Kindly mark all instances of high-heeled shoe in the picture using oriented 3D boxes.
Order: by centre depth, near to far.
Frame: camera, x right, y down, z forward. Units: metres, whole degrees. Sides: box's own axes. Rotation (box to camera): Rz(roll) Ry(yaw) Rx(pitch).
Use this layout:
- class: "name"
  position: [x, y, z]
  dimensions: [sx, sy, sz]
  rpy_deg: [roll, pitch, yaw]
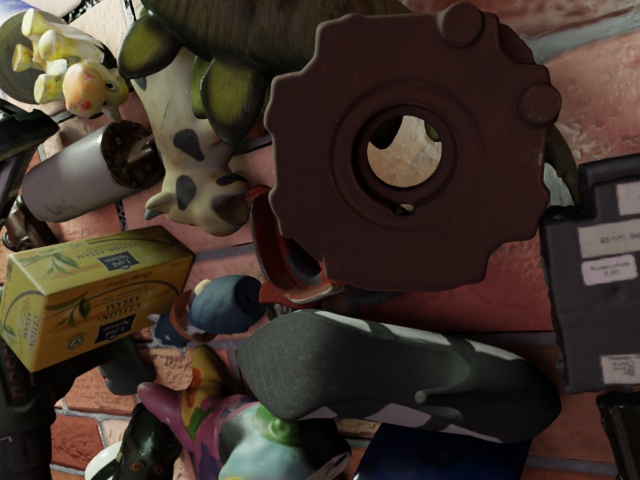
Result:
- class: "high-heeled shoe"
  position: [0.052, 0.104, 0.426]
  dimensions: [0.249, 0.145, 0.086]
  rpy_deg: [1, 82, 49]

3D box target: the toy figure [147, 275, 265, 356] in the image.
- class: "toy figure"
  position: [-0.117, 0.077, 0.552]
  dimensions: [0.154, 0.058, 0.064]
  rpy_deg: [-23, 82, 40]

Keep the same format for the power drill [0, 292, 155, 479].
- class: "power drill"
  position: [-0.279, 0.163, 0.584]
  dimensions: [0.086, 0.207, 0.232]
  rpy_deg: [-28, 83, 25]

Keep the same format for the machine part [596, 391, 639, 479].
- class: "machine part"
  position: [0.250, 0.126, 0.327]
  dimensions: [0.139, 0.039, 0.084]
  rpy_deg: [-12, 89, 37]

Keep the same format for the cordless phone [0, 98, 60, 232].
- class: "cordless phone"
  position: [-0.384, -0.069, 0.623]
  dimensions: [0.089, 0.147, 0.184]
  rpy_deg: [21, 101, -16]

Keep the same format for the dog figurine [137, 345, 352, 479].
- class: "dog figurine"
  position: [-0.085, 0.177, 0.514]
  dimensions: [0.219, 0.108, 0.191]
  rpy_deg: [36, 144, 27]

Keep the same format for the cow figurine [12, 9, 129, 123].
- class: "cow figurine"
  position: [-0.232, -0.163, 0.534]
  dimensions: [0.168, 0.098, 0.068]
  rpy_deg: [42, 115, 34]

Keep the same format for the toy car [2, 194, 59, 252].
- class: "toy car"
  position: [-0.362, 0.030, 0.710]
  dimensions: [0.089, 0.053, 0.202]
  rpy_deg: [-46, 73, 29]

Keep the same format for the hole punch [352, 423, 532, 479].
- class: "hole punch"
  position: [0.093, 0.177, 0.402]
  dimensions: [0.142, 0.115, 0.092]
  rpy_deg: [13, 100, 31]

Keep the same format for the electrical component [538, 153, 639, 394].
- class: "electrical component"
  position: [0.191, 0.016, 0.312]
  dimensions: [0.115, 0.058, 0.134]
  rpy_deg: [-6, 98, 16]

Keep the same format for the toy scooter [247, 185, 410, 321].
- class: "toy scooter"
  position: [-0.001, -0.001, 0.445]
  dimensions: [0.184, 0.075, 0.135]
  rpy_deg: [-27, 86, 40]

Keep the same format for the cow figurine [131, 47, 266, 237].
- class: "cow figurine"
  position: [-0.120, -0.095, 0.497]
  dimensions: [0.127, 0.085, 0.194]
  rpy_deg: [-21, 92, 30]

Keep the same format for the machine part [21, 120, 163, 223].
- class: "machine part"
  position: [-0.256, -0.071, 0.598]
  dimensions: [0.243, 0.079, 0.079]
  rpy_deg: [-14, 93, 34]

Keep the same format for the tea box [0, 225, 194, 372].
- class: "tea box"
  position: [-0.222, 0.051, 0.547]
  dimensions: [0.068, 0.169, 0.098]
  rpy_deg: [37, 120, 22]

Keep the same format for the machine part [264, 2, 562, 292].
- class: "machine part"
  position: [0.050, -0.051, 0.322]
  dimensions: [0.179, 0.056, 0.179]
  rpy_deg: [3, 108, 9]

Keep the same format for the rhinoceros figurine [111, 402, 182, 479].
- class: "rhinoceros figurine"
  position: [-0.184, 0.248, 0.579]
  dimensions: [0.073, 0.190, 0.112]
  rpy_deg: [19, 102, -15]

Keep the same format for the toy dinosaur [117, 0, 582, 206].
- class: "toy dinosaur"
  position: [-0.017, -0.160, 0.380]
  dimensions: [0.472, 0.105, 0.198]
  rpy_deg: [24, 105, 12]
